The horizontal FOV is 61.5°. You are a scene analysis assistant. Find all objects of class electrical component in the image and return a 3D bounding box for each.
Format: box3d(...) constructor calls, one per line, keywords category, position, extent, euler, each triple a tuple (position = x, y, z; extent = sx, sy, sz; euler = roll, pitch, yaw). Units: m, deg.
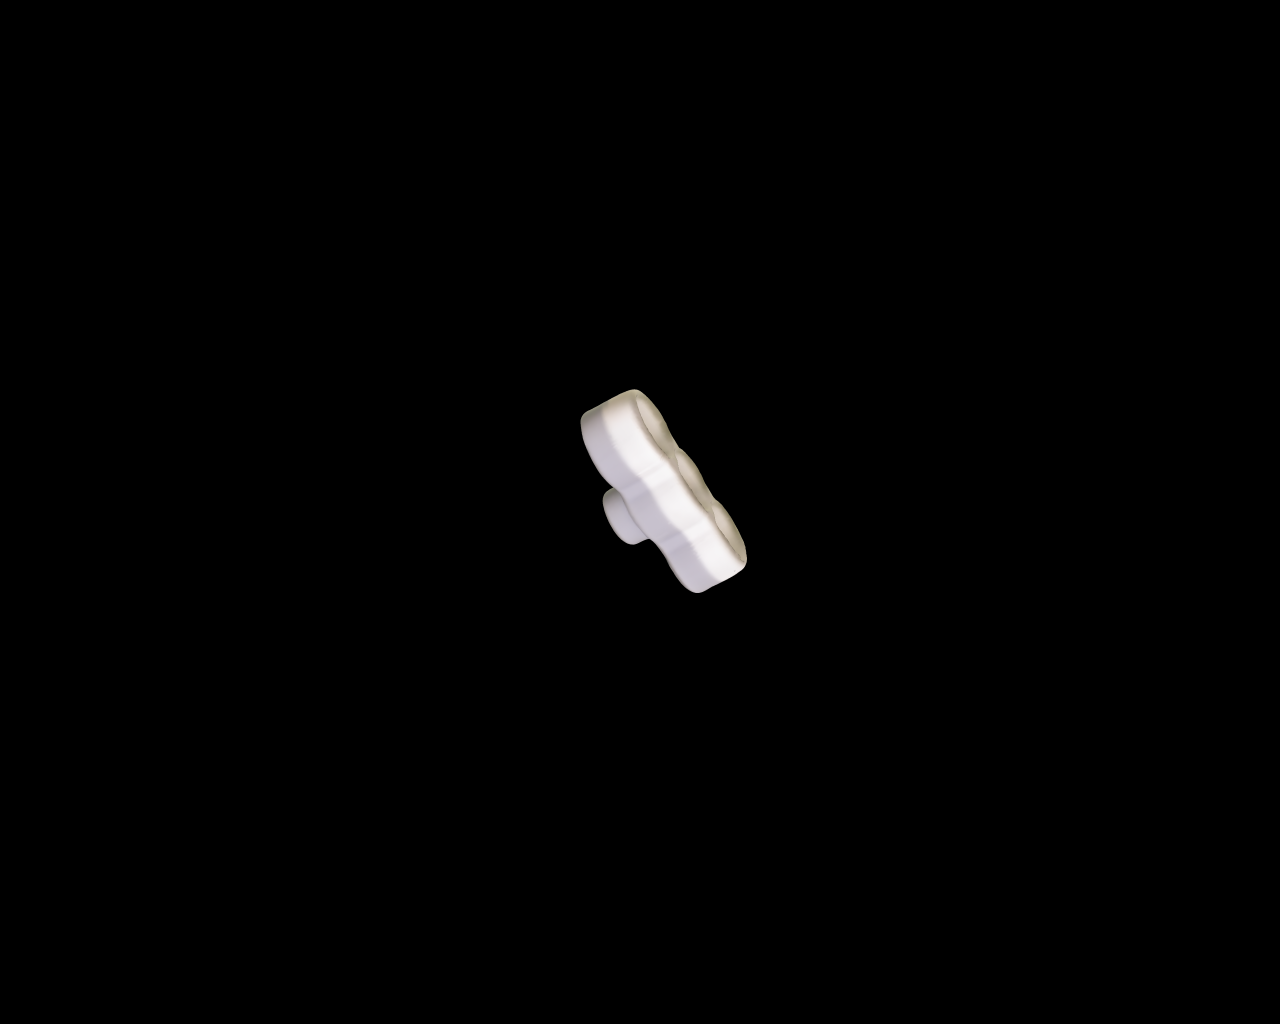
box3d(category="electrical component", position=(0.001, -0.003, 0.650), extent=(0.073, 0.138, 0.052), euler=(-28, 28, 16))
